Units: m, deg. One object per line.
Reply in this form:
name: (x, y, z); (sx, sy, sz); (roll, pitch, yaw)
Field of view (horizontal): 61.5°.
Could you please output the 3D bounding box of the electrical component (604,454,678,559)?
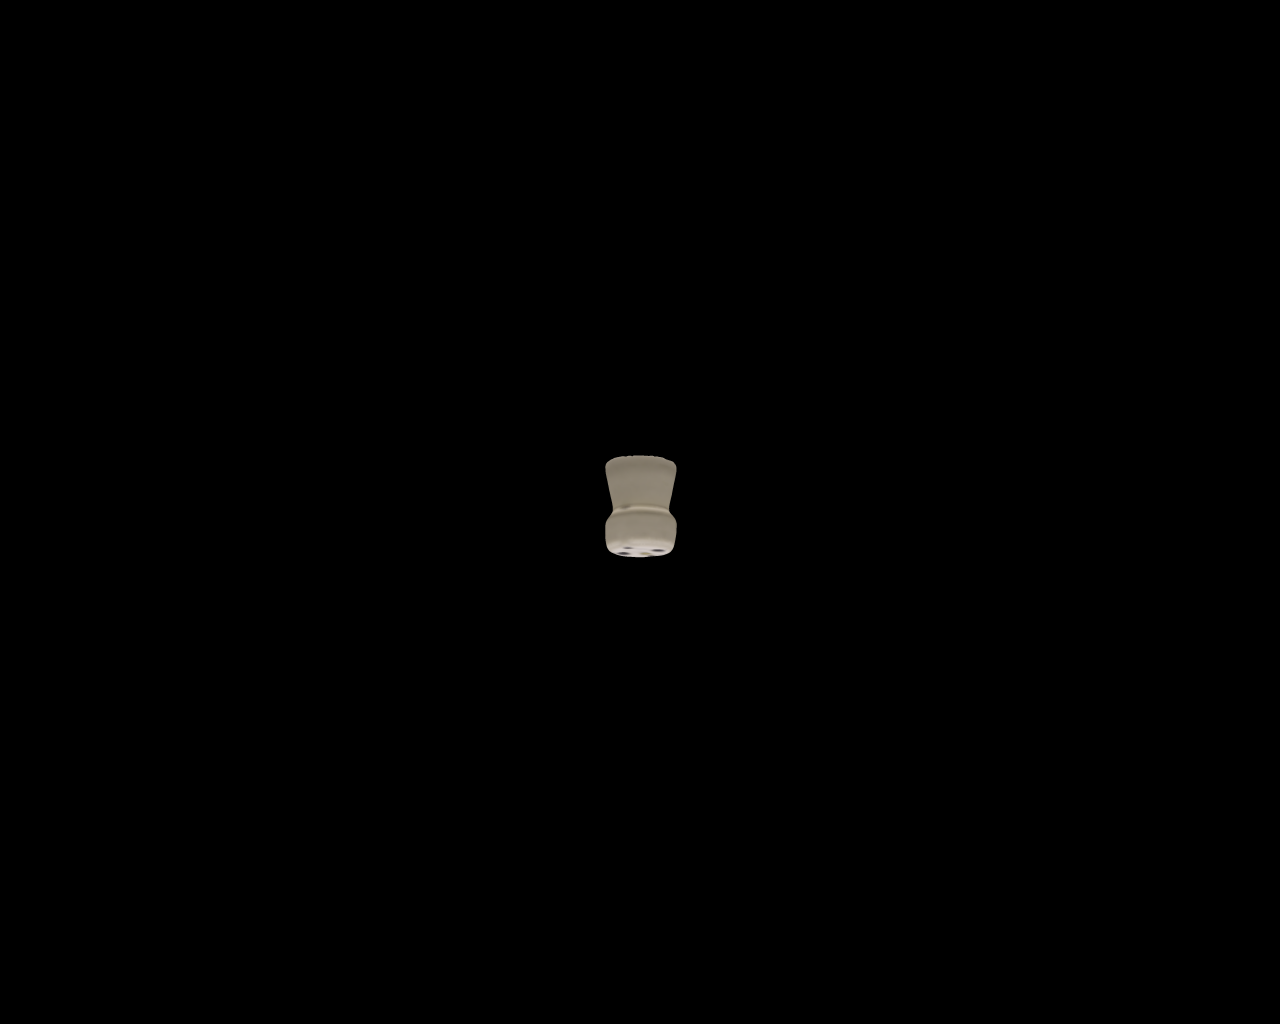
electrical component: (0.001, -0.003, 0.650); (0.045, 0.055, 0.045); (0, -14, 0)
